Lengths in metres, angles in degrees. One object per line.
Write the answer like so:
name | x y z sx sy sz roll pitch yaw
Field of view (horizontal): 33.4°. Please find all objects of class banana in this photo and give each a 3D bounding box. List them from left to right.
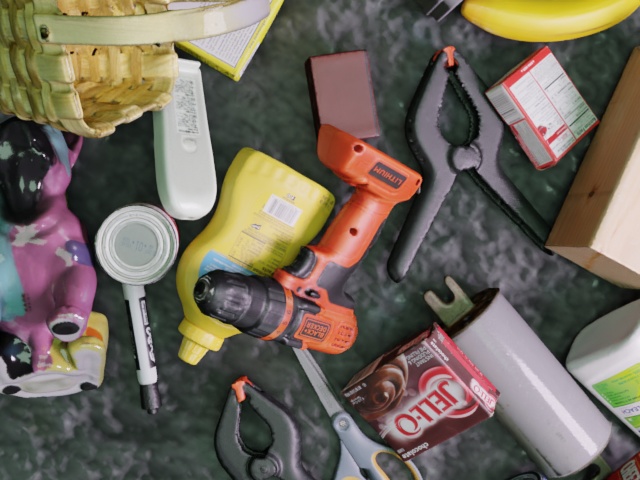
banana | 0.226 -0.215 0.968 0.197 0.037 0.070 -21 73 -12

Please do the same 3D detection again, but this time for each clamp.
clamp | -0.056 0.211 0.960 0.120 0.039 0.171 -26 88 -5
clamp | 0.137 -0.069 0.967 0.164 0.036 0.210 -2 91 -15

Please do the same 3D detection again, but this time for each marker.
marker | -0.158 0.096 0.952 0.020 0.020 0.121 -8 94 -6

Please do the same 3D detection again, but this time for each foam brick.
foam brick | 0.019 -0.124 0.944 0.051 0.053 0.078 -9 93 -6

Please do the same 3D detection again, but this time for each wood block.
wood block | 0.294 -0.067 0.947 0.090 0.091 0.206 27 84 -12

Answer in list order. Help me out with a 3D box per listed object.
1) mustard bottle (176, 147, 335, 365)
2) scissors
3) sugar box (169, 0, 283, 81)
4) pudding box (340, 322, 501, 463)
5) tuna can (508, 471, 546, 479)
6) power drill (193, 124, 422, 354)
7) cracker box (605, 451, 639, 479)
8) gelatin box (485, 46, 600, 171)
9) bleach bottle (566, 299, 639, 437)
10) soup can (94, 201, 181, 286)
mustard bottle | -0.071 0.022 0.936 0.096 0.058 0.191 29 90 -28
scissors | 0.012 0.186 0.978 0.201 0.016 0.096 45 88 -6
sugar box | -0.126 -0.222 0.926 0.176 0.048 0.093 30 89 -3
pudding box | 0.088 0.136 0.943 0.090 0.039 0.114 48 129 -6
tuna can | 0.176 0.249 0.964 0.086 0.086 0.034 -39 95 -3
power drill | -0.006 0.001 0.897 0.184 0.057 0.188 22 99 -49
cracker box | 0.271 0.321 0.960 0.164 0.072 0.214 44 105 -7
gelatin box | 0.201 -0.119 0.963 0.073 0.030 0.089 -40 98 -31
bleach bottle | 0.345 0.167 0.974 0.251 0.103 0.068 43 49 -8
soup can | -0.153 0.002 0.906 0.068 0.102 0.068 0 93 -6
